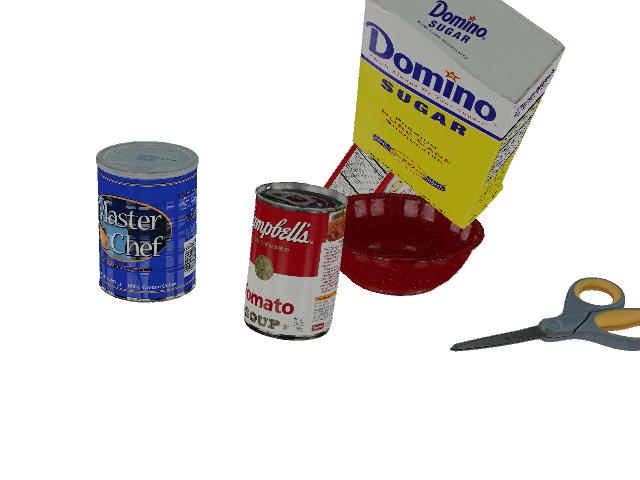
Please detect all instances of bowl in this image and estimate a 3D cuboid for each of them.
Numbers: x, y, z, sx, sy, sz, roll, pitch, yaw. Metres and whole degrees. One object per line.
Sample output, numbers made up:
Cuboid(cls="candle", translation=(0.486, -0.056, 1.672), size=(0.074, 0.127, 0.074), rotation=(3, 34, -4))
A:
Cuboid(cls="bowl", translation=(0.072, 0.008, 1.013), size=(0.162, 0.055, 0.162), rotation=(2, 23, -1))

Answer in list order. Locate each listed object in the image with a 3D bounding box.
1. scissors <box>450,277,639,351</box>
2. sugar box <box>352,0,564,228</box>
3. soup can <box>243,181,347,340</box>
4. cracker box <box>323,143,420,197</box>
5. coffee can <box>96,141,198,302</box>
Cuboid(cls="scissors", translation=(0.187, 0.061, 0.870), size=(0.201, 0.016, 0.096), rotation=(2, 33, -15))
Cuboid(cls="sugar box", translation=(0.066, -0.075, 0.578), size=(0.093, 0.048, 0.176), rotation=(39, -12, 12))
Cuboid(cls="soup can", translation=(-0.020, 0.014, 0.788), size=(0.068, 0.102, 0.068), rotation=(7, 18, -2))
Cuboid(cls="cracker box", translation=(0.094, -0.090, 1.220), size=(0.163, 0.072, 0.214), rotation=(-22, -25, -45))
Cuboid(cls="coffee can", translation=(-0.178, -0.021, 1.103), size=(0.103, 0.140, 0.103), rotation=(3, 22, -1))
